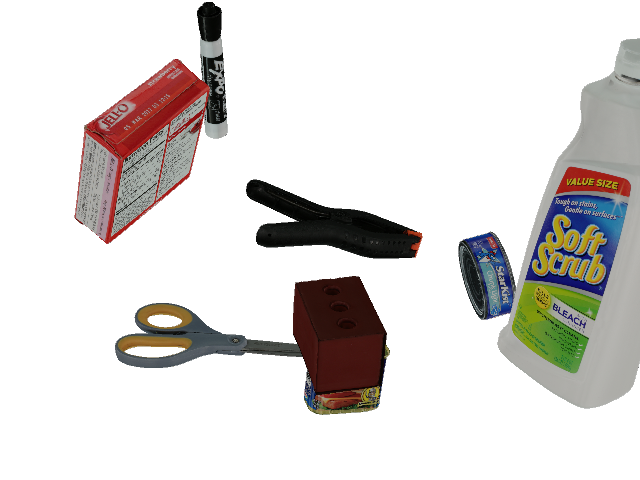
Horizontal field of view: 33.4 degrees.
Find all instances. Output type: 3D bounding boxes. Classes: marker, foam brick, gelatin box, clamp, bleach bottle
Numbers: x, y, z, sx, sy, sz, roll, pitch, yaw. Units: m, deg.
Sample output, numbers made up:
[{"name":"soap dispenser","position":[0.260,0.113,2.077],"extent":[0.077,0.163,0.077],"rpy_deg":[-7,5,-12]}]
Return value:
[{"name":"marker","position":[-0.085,-0.133,0.841],"extent":[0.020,0.121,0.020],"rpy_deg":[1,44,-1]},{"name":"foam brick","position":[0.013,0.069,0.796],"extent":[0.053,0.051,0.078],"rpy_deg":[-6,33,-13]},{"name":"gelatin box","position":[-0.102,-0.049,0.600],"extent":[0.073,0.030,0.089],"rpy_deg":[-45,-12,-34]},{"name":"clamp","position":[0.014,-0.012,1.208],"extent":[0.210,0.036,0.164],"rpy_deg":[14,21,-6]},{"name":"bleach bottle","position":[0.185,-0.014,0.713],"extent":[0.068,0.251,0.103],"rpy_deg":[-18,37,-31]}]

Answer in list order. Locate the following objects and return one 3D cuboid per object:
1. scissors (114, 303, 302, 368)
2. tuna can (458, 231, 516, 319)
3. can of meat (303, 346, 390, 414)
[{"name":"scissors","position":[-0.088,0.085,0.988],"extent":[0.201,0.016,0.096],"rpy_deg":[-3,33,-11]},{"name":"tuna can","position":[0.168,0.036,1.082],"extent":[0.033,0.086,0.086],"rpy_deg":[-15,1,-4]},{"name":"can of meat","position":[0.031,0.172,1.360],"extent":[0.102,0.084,0.057],"rpy_deg":[-1,24,-17]}]
